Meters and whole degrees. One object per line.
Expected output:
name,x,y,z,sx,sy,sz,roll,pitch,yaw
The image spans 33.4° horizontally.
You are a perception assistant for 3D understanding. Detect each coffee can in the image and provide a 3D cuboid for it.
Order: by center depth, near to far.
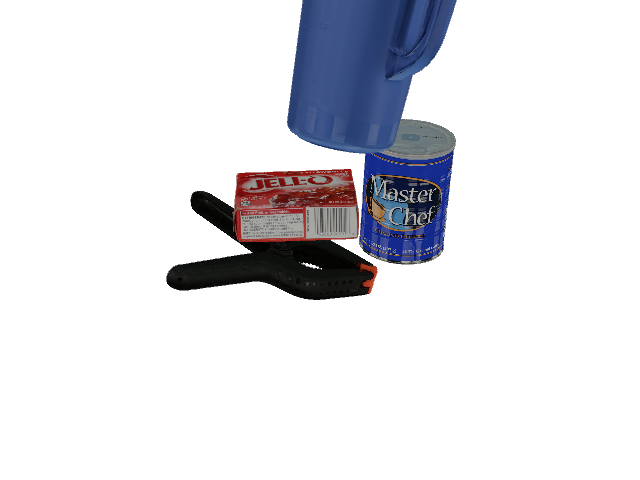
coffee can,0.100,-0.058,1.244,0.103,0.140,0.103,2,28,-1

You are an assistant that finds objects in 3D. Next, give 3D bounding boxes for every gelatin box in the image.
gelatin box,-0.018,-0.027,0.781,0.089,0.030,0.073,-2,24,-1

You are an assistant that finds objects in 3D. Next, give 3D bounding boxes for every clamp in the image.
clamp,-0.049,0.022,1.066,0.210,0.036,0.164,17,32,1

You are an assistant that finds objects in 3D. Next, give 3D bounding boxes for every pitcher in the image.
pitcher,0.048,-0.207,1.003,0.145,0.243,0.149,12,17,1
